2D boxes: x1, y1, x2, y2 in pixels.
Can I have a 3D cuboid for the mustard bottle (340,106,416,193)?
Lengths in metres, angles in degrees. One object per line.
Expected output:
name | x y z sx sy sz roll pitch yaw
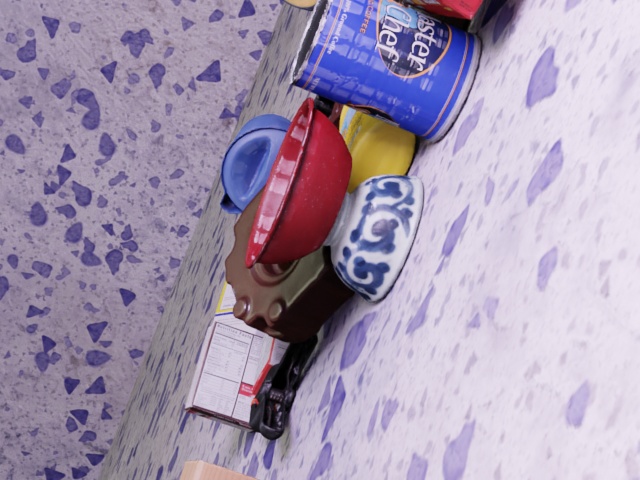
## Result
mustard bottle | 0.053 -0.111 1.086 0.191 0.058 0.096 -95 -153 -65

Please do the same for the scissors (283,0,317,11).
scissors | 0.011 -0.207 1.005 0.202 0.096 0.016 77 11 -61

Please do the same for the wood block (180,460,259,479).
wood block | -0.115 0.328 1.036 0.090 0.090 0.206 143 -34 -70

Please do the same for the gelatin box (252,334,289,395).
gelatin box | -0.049 0.129 1.240 0.073 0.030 0.089 119 -14 -49

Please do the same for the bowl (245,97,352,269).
bowl | -0.014 -0.042 0.944 0.162 0.055 0.162 -160 -89 -80

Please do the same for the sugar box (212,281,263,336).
sugar box | -0.088 0.081 1.394 0.094 0.048 0.176 -9 -121 44

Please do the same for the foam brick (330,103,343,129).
foam brick | 0.048 -0.159 1.218 0.053 0.051 0.078 137 -29 -67

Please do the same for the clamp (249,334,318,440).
clamp | -0.049 0.171 1.127 0.120 0.039 0.172 -63 180 -31

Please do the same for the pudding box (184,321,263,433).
pudding box | -0.104 0.164 1.281 0.039 0.090 0.113 134 -27 -63

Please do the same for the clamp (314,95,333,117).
clamp | 0.012 -0.176 1.350 0.209 0.036 0.165 -59 179 -45

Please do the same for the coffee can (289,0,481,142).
coffee can | 0.056 -0.158 0.939 0.103 0.140 0.103 -160 -89 -80

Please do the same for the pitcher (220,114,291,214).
pitcher | -0.065 -0.123 1.565 0.243 0.149 0.145 -99 -167 -75

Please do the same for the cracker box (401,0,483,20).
cracker box | 0.138 -0.288 0.871 0.214 0.072 0.164 -57 -167 7
